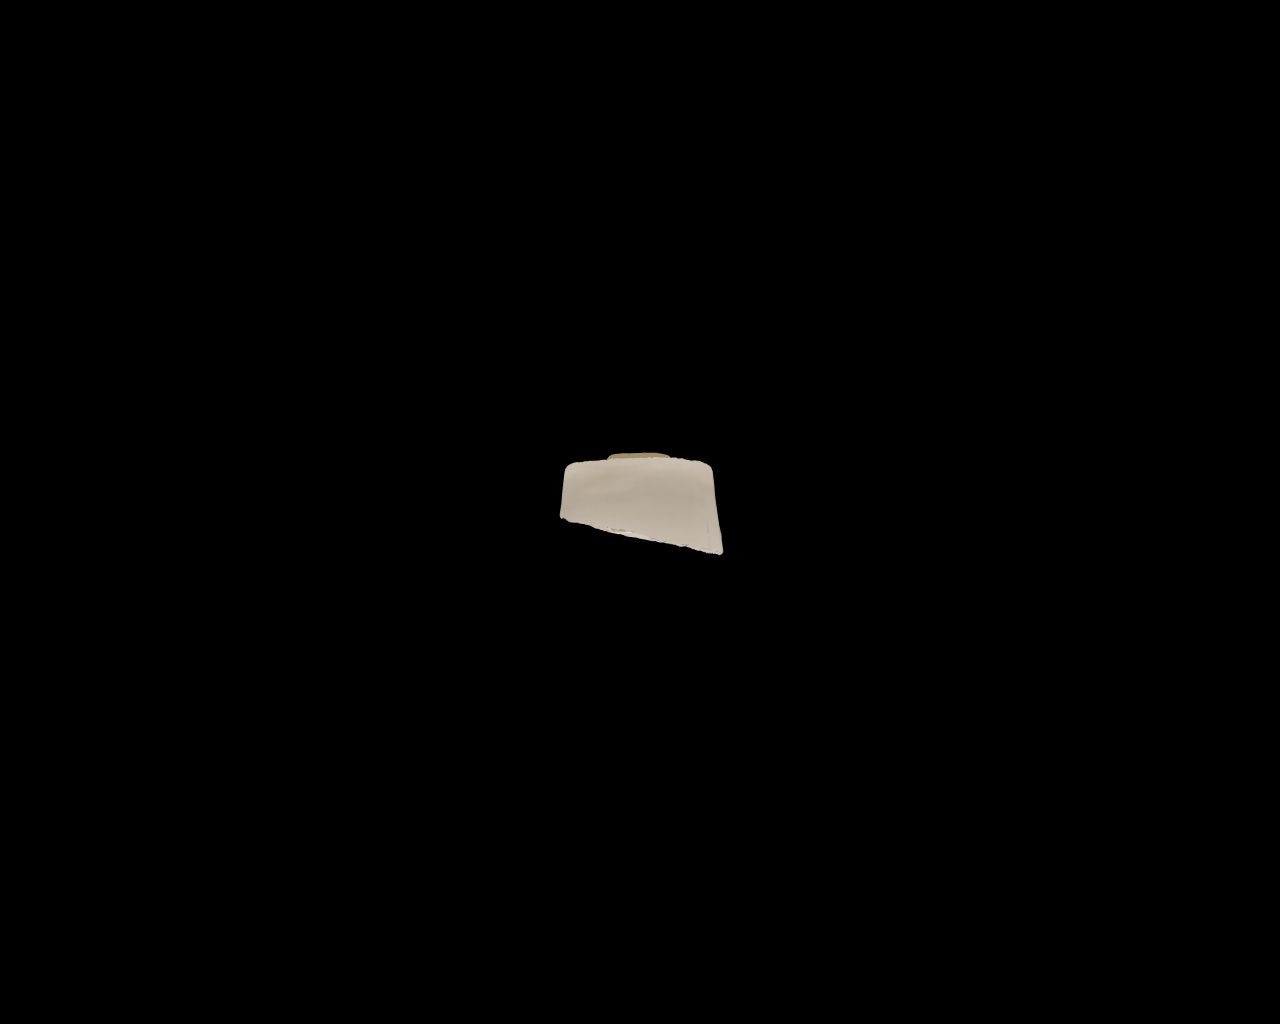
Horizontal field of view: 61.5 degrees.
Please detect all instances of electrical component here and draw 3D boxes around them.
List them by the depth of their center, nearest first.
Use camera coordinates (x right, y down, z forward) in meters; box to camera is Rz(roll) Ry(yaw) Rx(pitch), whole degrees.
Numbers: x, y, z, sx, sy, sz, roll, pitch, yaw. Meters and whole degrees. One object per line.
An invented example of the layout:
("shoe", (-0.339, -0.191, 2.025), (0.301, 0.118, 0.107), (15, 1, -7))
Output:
("electrical component", (0.001, -0.003, 0.650), (0.099, 0.064, 0.099), (0, -7, 0))
